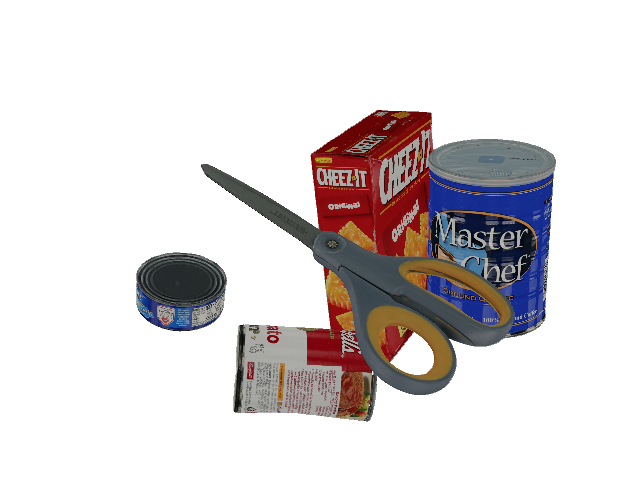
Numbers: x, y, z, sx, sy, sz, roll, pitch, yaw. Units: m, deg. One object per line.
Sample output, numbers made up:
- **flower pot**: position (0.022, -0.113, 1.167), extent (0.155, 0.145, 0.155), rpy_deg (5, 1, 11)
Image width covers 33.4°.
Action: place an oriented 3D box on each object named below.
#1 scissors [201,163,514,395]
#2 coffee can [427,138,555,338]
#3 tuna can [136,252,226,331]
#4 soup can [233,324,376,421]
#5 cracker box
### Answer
- **scissors**: position (0.006, 0.021, 0.587), extent (0.202, 0.096, 0.016), rpy_deg (21, -40, 10)
- **coffee can**: position (0.140, -0.003, 0.892), extent (0.103, 0.140, 0.103), rpy_deg (-1, 23, 0)
- **tuna can**: position (-0.134, 0.049, 1.023), extent (0.086, 0.034, 0.086), rpy_deg (6, 33, -4)
- **soup can**: position (-0.013, 0.099, 0.802), extent (0.102, 0.068, 0.068), rpy_deg (4, 0, -5)
- **cracker box**: position (0.065, -0.008, 1.080), extent (0.072, 0.214, 0.164), rpy_deg (5, 23, 26)
